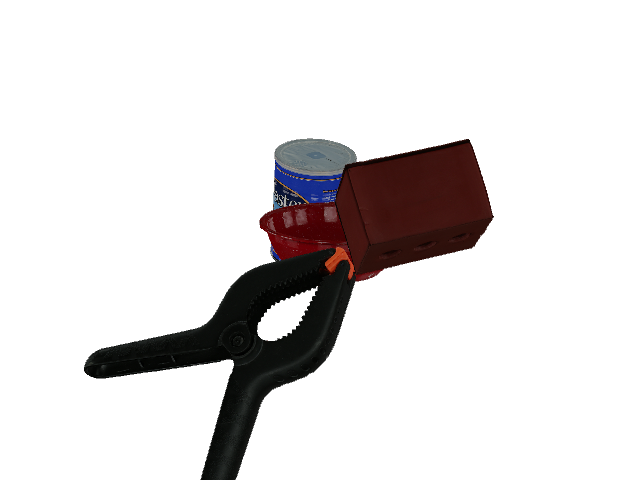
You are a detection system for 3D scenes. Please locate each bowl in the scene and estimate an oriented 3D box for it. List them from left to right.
[{"bbox_3d":[0.017,0.005,1.110,0.162,0.055,0.162,0,16,0],"label":"bowl"}]

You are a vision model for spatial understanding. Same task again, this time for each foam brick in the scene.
[{"bbox_3d":[0.053,-0.019,0.624,0.078,0.051,0.053,-13,-20,-11],"label":"foam brick"}]

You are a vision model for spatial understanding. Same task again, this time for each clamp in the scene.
[{"bbox_3d":[-0.064,0.077,0.774,0.165,0.210,0.036,37,-11,30],"label":"clamp"}]

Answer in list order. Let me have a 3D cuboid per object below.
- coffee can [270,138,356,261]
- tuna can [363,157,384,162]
[{"bbox_3d":[-0.010,-0.046,1.355,0.103,0.140,0.103,3,28,-2],"label":"coffee can"},{"bbox_3d":[0.065,-0.037,0.883,0.086,0.034,0.086,2,28,-1],"label":"tuna can"}]
